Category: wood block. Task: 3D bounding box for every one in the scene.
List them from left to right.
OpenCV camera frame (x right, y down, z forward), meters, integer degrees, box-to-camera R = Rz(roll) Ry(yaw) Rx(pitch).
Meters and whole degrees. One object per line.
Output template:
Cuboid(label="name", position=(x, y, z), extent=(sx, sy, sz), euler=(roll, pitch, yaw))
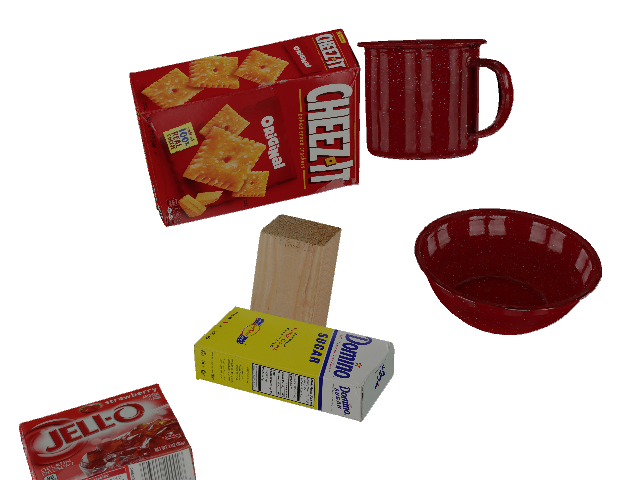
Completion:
Cuboid(label="wood block", position=(-0.040, 0.081, 1.438), extent=(0.090, 0.206, 0.090), euler=(13, 20, 12))

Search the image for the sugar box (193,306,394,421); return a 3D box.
Cuboid(label="sugar box", position=(-0.025, 0.116, 1.037), extent=(0.176, 0.048, 0.093), euler=(9, 26, 21))

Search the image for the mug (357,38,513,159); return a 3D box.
Cuboid(label="mug", position=(0.084, -0.102, 0.767), extent=(0.117, 0.081, 0.093), euler=(6, 14, 32))

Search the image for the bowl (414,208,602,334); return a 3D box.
Cuboid(label="bowl", position=(0.161, 0.034, 0.937), extent=(0.162, 0.055, 0.162), euler=(2, 33, -1))

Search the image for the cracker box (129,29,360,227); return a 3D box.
Cuboid(label="cracker box", position=(-0.069, -0.107, 1.062), extent=(0.213, 0.072, 0.164), euler=(-13, -39, -9))

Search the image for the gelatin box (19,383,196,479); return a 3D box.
Cuboid(label="gelatin box", position=(-0.126, 0.124, 0.628), extent=(0.089, 0.030, 0.073), euler=(-14, 27, -18))
